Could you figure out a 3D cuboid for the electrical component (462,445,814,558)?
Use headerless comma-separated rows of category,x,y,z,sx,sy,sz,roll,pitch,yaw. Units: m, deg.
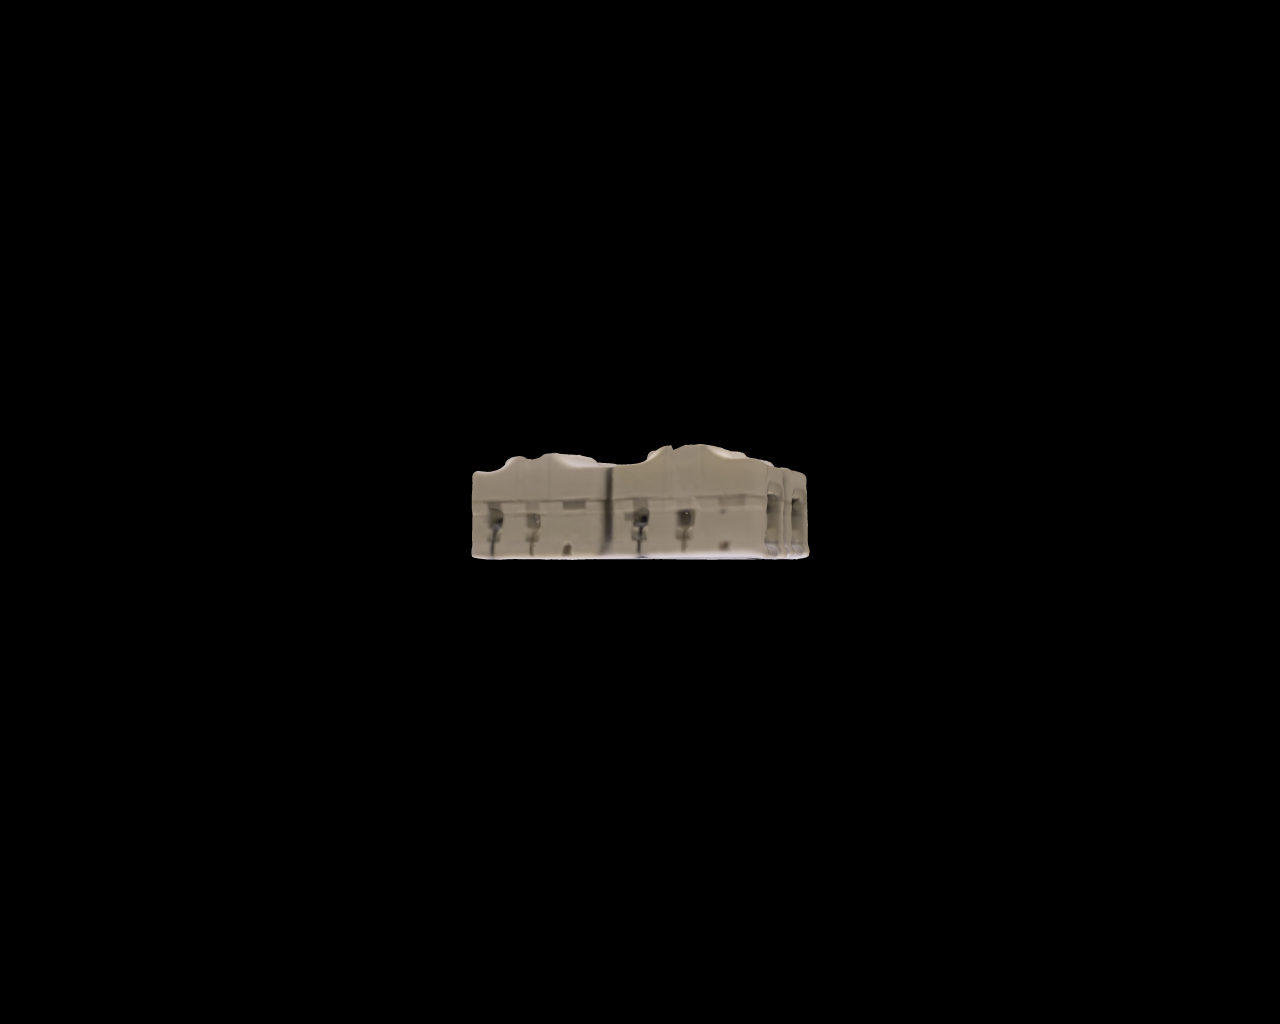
electrical component,0.001,-0.003,0.650,0.186,0.060,0.105,-1,-3,23
